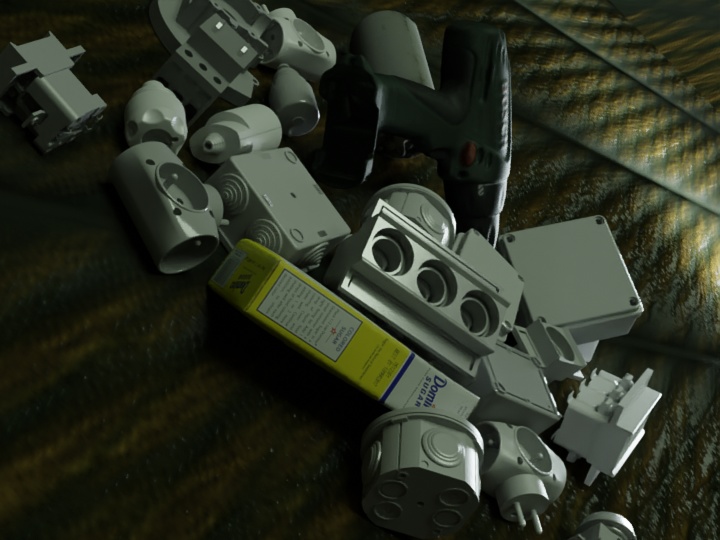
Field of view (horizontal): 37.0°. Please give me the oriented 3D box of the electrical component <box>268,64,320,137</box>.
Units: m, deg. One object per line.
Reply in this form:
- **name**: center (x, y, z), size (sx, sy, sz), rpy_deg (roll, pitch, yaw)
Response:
- **electrical component**: center (-0.061, -0.153, 0.951), size (0.040, 0.040, 0.078), rpy_deg (25, 35, -39)

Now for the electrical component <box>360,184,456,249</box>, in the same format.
- **electrical component**: center (0.037, -0.027, 0.889), size (0.080, 0.080, 0.051), rpy_deg (42, 33, -13)

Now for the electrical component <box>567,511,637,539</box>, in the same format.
- **electrical component**: center (0.188, 0.220, 0.829), size (0.066, 0.048, 0.055), rpy_deg (43, 35, -10)

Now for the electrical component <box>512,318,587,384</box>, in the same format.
- **electrical component**: center (0.155, 0.080, 0.941), size (0.081, 0.064, 0.042), rpy_deg (18, 41, -45)

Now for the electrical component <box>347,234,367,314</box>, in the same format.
- **electrical component**: center (0.000, 0.000, 0.838), size (0.043, 0.043, 0.062), rpy_deg (23, 35, -41)

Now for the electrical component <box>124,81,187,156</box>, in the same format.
- **electrical component**: center (-0.146, -0.110, 0.764), size (0.043, 0.043, 0.062), rpy_deg (28, 32, -35)

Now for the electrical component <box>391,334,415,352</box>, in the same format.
- **electrical component**: center (0.047, 0.048, 0.851), size (0.040, 0.040, 0.046), rpy_deg (45, 22, -8)

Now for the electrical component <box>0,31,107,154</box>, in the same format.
- **electrical component**: center (-0.201, -0.111, 0.687), size (0.063, 0.042, 0.081), rpy_deg (50, 27, -6)

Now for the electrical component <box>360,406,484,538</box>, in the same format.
- **electrical component**: center (0.039, 0.129, 0.688), size (0.080, 0.080, 0.051), rpy_deg (36, 35, -24)

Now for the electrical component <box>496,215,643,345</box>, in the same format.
- **electrical component**: center (0.192, 0.013, 1.010), size (0.109, 0.056, 0.108), rpy_deg (-11, 61, -8)

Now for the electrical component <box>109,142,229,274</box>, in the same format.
- **electrical component**: center (-0.118, -0.041, 0.714), size (0.079, 0.044, 0.077), rpy_deg (1, 53, -56)

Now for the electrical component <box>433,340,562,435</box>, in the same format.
- **electrical component**: center (0.108, 0.100, 0.849), size (0.096, 0.061, 0.061), rpy_deg (26, 35, -38)

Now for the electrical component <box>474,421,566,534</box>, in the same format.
- **electrical component**: center (0.119, 0.160, 0.804), size (0.077, 0.044, 0.079), rpy_deg (29, 32, -33)

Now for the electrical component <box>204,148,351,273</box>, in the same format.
- **electrical component**: center (-0.063, -0.041, 0.790), size (0.099, 0.048, 0.100), rpy_deg (54, 28, 8)

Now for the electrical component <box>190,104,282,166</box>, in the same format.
- **electrical component**: center (-0.097, -0.101, 0.825), size (0.043, 0.043, 0.081), rpy_deg (50, 26, 3)

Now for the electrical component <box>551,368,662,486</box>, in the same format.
- **electrical component**: center (0.221, 0.132, 0.964), size (0.063, 0.078, 0.121), rpy_deg (25, 20, 20)

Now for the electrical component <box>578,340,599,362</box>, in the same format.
- **electrical component**: center (0.205, 0.043, 1.073), size (0.077, 0.065, 0.047), rpy_deg (19, 27, 6)

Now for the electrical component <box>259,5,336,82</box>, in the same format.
- **electrical component**: center (-0.070, -0.221, 1.022), size (0.077, 0.044, 0.079), rpy_deg (7, 48, -53)

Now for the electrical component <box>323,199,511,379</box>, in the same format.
- **electrical component**: center (0.040, 0.017, 0.780), size (0.121, 0.063, 0.078), rpy_deg (35, 58, -19)

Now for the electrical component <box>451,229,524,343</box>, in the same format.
- **electrical component**: center (0.094, 0.022, 0.933), size (0.078, 0.057, 0.113), rpy_deg (45, 27, -7)
